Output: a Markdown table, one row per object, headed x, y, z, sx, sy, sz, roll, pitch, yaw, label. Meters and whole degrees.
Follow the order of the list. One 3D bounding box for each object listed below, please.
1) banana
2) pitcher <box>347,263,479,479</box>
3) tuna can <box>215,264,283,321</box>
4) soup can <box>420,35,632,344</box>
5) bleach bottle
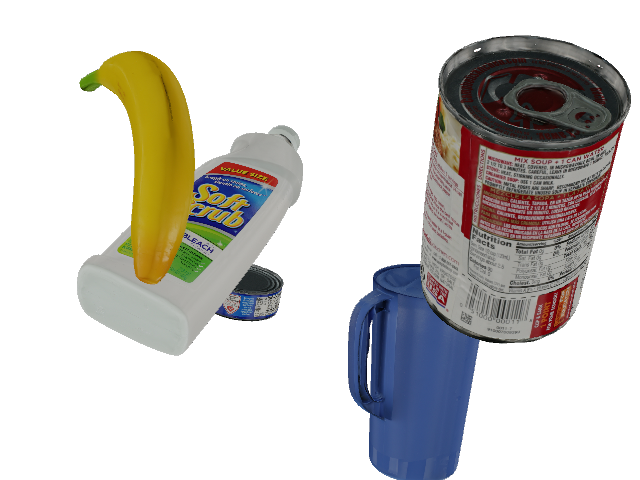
| x | y | z | sx | sy | sz | roll | pitch | yaw | label |
| --- | --- | --- | --- | --- | --- | --- | --- | --- | --- |
| -0.107 | -0.062 | 0.664 | 0.037 | 0.070 | 0.198 | 15 | 36 | -35 | banana |
| 0.110 | 0.157 | 1.249 | 0.149 | 0.243 | 0.145 | 6 | 16 | 8 | pitcher |
| -0.083 | 0.052 | 1.113 | 0.086 | 0.034 | 0.086 | 10 | 18 | -3 | tuna can |
| 0.075 | -0.017 | 0.412 | 0.068 | 0.102 | 0.068 | 0 | 42 | 0 | soup can |
| -0.090 | -0.020 | 0.886 | 0.102 | 0.068 | 0.250 | 25 | 47 | 10 | bleach bottle |
